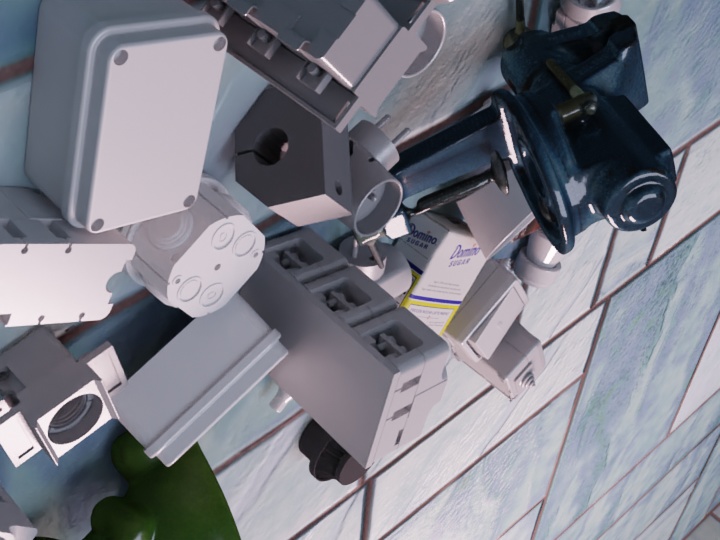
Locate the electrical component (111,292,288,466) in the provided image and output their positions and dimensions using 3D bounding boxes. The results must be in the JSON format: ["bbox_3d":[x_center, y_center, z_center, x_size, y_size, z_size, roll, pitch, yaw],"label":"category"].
[{"bbox_3d":[-0.108,0.071,0.709,0.113,0.057,0.078,-43,-178,-14],"label":"electrical component"}]

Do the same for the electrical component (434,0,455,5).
[{"bbox_3d":[0.039,-0.197,0.664,0.065,0.044,0.044,20,107,-54],"label":"electrical component"}]

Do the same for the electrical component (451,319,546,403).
[{"bbox_3d":[0.141,0.079,1.056,0.061,0.096,0.061,-46,150,-11],"label":"electrical component"}]

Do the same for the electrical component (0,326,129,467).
[{"bbox_3d":[-0.182,0.071,0.631,0.081,0.064,0.042,-37,148,-23],"label":"electrical component"}]

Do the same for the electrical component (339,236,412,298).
[{"bbox_3d":[0.000,0.000,0.825,0.077,0.044,0.079,-30,144,-34],"label":"electrical component"}]

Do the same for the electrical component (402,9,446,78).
[{"bbox_3d":[0.002,-0.156,0.620,0.043,0.077,0.079,-51,150,0],"label":"electrical component"}]

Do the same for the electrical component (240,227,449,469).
[{"bbox_3d":[-0.015,0.049,0.751,0.062,0.150,0.089,-22,139,-39],"label":"electrical component"}]

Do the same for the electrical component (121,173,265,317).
[{"bbox_3d":[-0.102,-0.015,0.658,0.080,0.051,0.080,-34,147,-27],"label":"electrical component"}]

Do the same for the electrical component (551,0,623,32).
[{"bbox_3d":[0.181,-0.203,0.849,0.066,0.048,0.055,-42,157,-15],"label":"electrical component"}]

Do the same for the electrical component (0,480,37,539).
[{"bbox_3d":[-0.276,0.194,0.639,0.150,0.062,0.089,-52,151,1],"label":"electrical component"}]

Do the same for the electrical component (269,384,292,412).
[{"bbox_3d":[-0.051,0.087,0.863,0.061,0.035,0.035,-53,151,8],"label":"electrical component"}]

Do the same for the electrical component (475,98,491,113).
[{"bbox_3d":[0.100,-0.105,0.849,0.062,0.048,0.048,-37,149,-10],"label":"electrical component"}]

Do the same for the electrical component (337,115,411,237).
[{"bbox_3d":[-0.001,-0.072,0.709,0.079,0.077,0.043,-44,149,-13],"label":"electrical component"}]

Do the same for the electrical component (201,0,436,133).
[{"bbox_3d":[-0.033,-0.136,0.548,0.078,0.121,0.063,-53,148,3],"label":"electrical component"}]

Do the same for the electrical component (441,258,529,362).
[{"bbox_3d":[0.115,0.031,1.002,0.096,0.061,0.061,-49,151,-4],"label":"electrical component"}]

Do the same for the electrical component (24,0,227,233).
[{"bbox_3d":[-0.120,-0.083,0.552,0.078,0.057,0.113,-20,138,-43],"label":"electrical component"}]

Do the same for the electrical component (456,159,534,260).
[{"bbox_3d":[0.128,-0.059,0.871,0.099,0.064,0.099,-34,-176,3],"label":"electrical component"}]

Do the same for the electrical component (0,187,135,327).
[{"bbox_3d":[-0.175,-0.008,0.561,0.089,0.056,0.050,-2,125,-54],"label":"electrical component"}]

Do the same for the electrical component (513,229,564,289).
[{"bbox_3d":[0.180,-0.016,1.057,0.045,0.045,0.055,-16,136,-46],"label":"electrical component"}]
